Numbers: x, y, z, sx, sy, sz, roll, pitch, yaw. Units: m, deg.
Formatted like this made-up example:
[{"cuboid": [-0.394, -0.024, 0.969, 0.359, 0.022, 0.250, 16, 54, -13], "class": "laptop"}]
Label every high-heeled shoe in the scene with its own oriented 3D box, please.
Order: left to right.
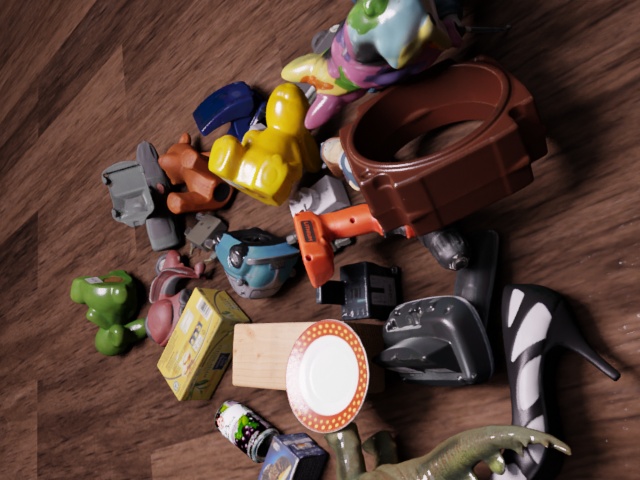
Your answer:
[{"cuboid": [0.196, 0.170, 0.566, 0.145, 0.086, 0.248, 41, 104, 42], "class": "high-heeled shoe"}]

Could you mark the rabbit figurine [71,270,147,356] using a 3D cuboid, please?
[{"cuboid": [-0.418, 0.162, 1.110, 0.159, 0.121, 0.170, 13, 108, 36], "class": "rabbit figurine"}]

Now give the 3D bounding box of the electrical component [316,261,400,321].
[{"cuboid": [0.052, 0.065, 0.687, 0.048, 0.119, 0.075, -15, 69, 42], "class": "electrical component"}]

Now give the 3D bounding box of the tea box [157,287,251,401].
[{"cuboid": [-0.201, 0.178, 0.921, 0.098, 0.068, 0.169, 42, 109, 39], "class": "tea box"}]

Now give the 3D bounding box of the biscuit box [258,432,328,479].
[{"cuboid": [-0.060, 0.376, 0.756, 0.059, 0.062, 0.202, 25, 97, 44], "class": "biscuit box"}]

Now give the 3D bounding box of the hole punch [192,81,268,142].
[{"cuboid": [-0.159, -0.223, 0.944, 0.115, 0.092, 0.142, -56, 31, 15], "class": "hole punch"}]

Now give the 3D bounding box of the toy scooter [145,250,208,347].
[{"cuboid": [-0.259, 0.101, 0.988, 0.135, 0.075, 0.184, -15, 66, 38], "class": "toy scooter"}]

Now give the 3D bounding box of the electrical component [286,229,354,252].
[{"cuboid": [-0.002, -0.002, 0.791, 0.094, 0.063, 0.021, -21, 25, 27], "class": "electrical component"}]

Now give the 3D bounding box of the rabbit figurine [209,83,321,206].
[{"cuboid": [-0.056, -0.139, 0.793, 0.122, 0.162, 0.173, 17, 86, 29], "class": "rabbit figurine"}]

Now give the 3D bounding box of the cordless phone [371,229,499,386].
[{"cuboid": [0.145, 0.076, 0.638, 0.146, 0.088, 0.184, -26, 40, 60], "class": "cordless phone"}]

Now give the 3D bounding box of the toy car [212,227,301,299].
[{"cuboid": [-0.107, 0.041, 0.848, 0.162, 0.109, 0.102, 18, 110, 51], "class": "toy car"}]

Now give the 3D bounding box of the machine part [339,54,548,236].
[{"cuboid": [0.130, -0.114, 0.610, 0.201, 0.087, 0.202, -26, 39, 10], "class": "machine part"}]

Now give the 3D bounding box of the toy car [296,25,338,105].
[{"cuboid": [-0.012, -0.249, 0.857, 0.201, 0.056, 0.074, -49, 46, 21], "class": "toy car"}]

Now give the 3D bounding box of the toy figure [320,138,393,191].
[{"cuboid": [0.048, -0.115, 0.775, 0.064, 0.057, 0.155, -38, 45, -18], "class": "toy figure"}]

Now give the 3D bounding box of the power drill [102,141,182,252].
[{"cuboid": [-0.332, -0.093, 1.008, 0.086, 0.207, 0.232, -15, 88, -6], "class": "power drill"}]

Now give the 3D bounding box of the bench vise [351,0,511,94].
[{"cuboid": [0.105, -0.290, 0.727, 0.224, 0.129, 0.240, 55, 137, 24], "class": "bench vise"}]

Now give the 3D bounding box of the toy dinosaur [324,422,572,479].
[{"cuboid": [0.072, 0.308, 0.595, 0.471, 0.105, 0.199, -59, 39, 29], "class": "toy dinosaur"}]

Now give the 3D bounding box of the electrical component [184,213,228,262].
[{"cuboid": [-0.209, -0.004, 0.987, 0.102, 0.045, 0.078, 16, 63, 40], "class": "electrical component"}]

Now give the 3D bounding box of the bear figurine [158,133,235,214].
[{"cuboid": [-0.248, -0.130, 0.993, 0.196, 0.132, 0.120, 35, 108, 34], "class": "bear figurine"}]

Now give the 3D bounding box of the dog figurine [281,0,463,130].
[{"cuboid": [0.041, -0.211, 0.614, 0.219, 0.191, 0.108, -27, 93, 31], "class": "dog figurine"}]
